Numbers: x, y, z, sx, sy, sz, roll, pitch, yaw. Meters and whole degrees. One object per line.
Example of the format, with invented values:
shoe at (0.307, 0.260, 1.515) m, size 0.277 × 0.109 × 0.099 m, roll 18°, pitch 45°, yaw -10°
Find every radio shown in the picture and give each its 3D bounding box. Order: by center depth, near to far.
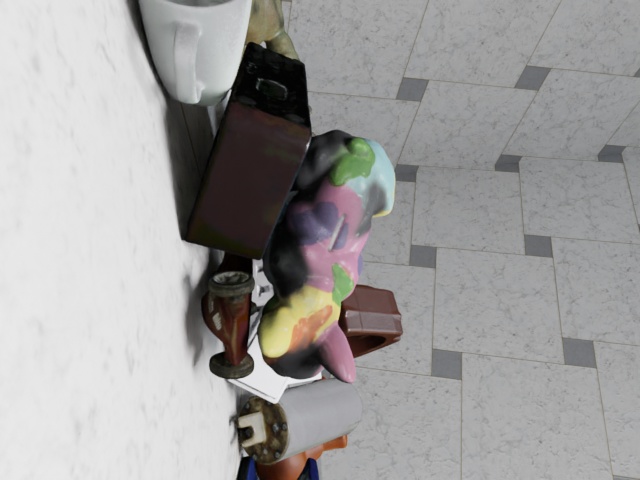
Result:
radio at (-0.065, -0.098, 0.520) m, size 0.230 × 0.073 × 0.131 m, roll -96°, pitch -153°, yaw -56°

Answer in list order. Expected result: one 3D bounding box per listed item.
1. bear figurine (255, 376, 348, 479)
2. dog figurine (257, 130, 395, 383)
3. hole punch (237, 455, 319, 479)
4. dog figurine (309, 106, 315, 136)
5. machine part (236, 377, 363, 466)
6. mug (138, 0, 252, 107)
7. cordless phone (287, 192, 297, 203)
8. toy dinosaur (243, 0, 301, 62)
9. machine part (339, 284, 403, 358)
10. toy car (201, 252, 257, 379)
bear figurine at (-0.026, 0.281, 0.761) m, size 0.196 × 0.132 × 0.120 m, roll 129°, pitch -58°, yaw -83°
dog figurine at (0.002, 0.020, 0.495) m, size 0.191 × 0.108 × 0.219 m, roll -56°, pitch -160°, yaw 33°
hole punch at (-0.045, 0.312, 0.594) m, size 0.142 × 0.092 × 0.115 m, roll -110°, pitch -162°, yaw -79°
dog figurine at (-0.085, -0.169, 1.095) m, size 0.172 × 0.121 × 0.190 m, roll 78°, pitch 20°, yaw -52°
machine part at (-0.018, 0.219, 0.666) m, size 0.243 × 0.079 × 0.079 m, roll 11°, pitch 71°, yaw -57°
mug at (-0.092, -0.147, 0.408) m, size 0.107 × 0.081 × 0.109 m, roll 105°, pitch -19°, yaw -58°
cordless phone at (-0.002, -0.003, 0.706) m, size 0.147 × 0.089 × 0.184 m, roll -71°, pitch 151°, yaw -42°
toy dinosaur at (-0.094, -0.296, 0.684) m, size 0.472 × 0.105 × 0.198 m, roll -117°, pitch -168°, yaw -67°
machine part at (0.018, 0.144, 0.897) m, size 0.201 × 0.201 × 0.087 m, roll 12°, pitch 59°, yaw -42°
toy car at (-0.085, 0.055, 0.511) m, size 0.202 × 0.053 × 0.089 m, roll -107°, pitch -159°, yaw -74°
